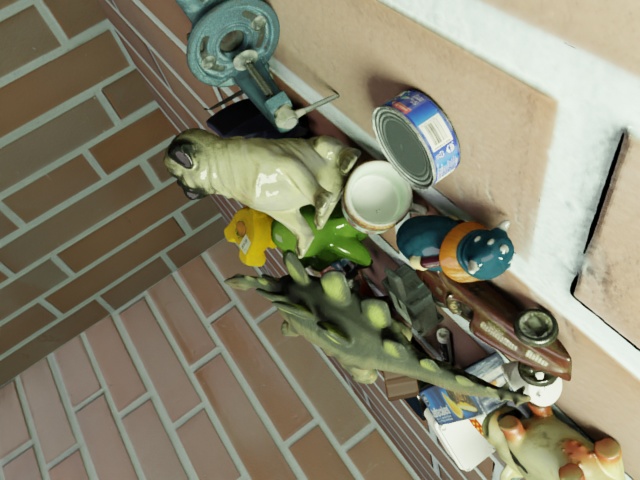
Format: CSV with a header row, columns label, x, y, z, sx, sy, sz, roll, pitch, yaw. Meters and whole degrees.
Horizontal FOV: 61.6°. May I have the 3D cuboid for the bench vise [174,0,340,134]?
label,x,y,z,sx,sy,sz,roll,pitch,yaw
bench vise,-0.090,-0.211,0.663,0.241,0.129,0.223,55,173,23

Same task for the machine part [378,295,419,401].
label,x,y,z,sx,sy,sz,roll,pitch,yaw
machine part,0.122,0.174,0.874,0.179,0.056,0.179,-11,-89,-86

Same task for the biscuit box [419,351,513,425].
label,x,y,z,sx,sy,sz,roll,pitch,yaw
biscuit box,0.199,0.210,0.739,0.059,0.063,0.202,60,164,18

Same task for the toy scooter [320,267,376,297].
label,x,y,z,sx,sy,sz,roll,pitch,yaw
toy scooter,0.051,0.077,0.973,0.183,0.075,0.135,63,180,-41

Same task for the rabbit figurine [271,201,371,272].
label,x,y,z,sx,sy,sz,roll,pitch,yaw
rabbit figurine,-0.002,-0.002,0.762,0.170,0.159,0.121,-7,-77,-72

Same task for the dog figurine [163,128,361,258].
label,x,y,z,sx,sy,sz,roll,pitch,yaw
dog figurine,-0.063,-0.093,0.628,0.191,0.172,0.121,30,124,4

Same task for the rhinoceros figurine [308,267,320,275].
label,x,y,z,sx,sy,sz,roll,pitch,yaw
rhinoceros figurine,-0.013,0.012,1.099,0.112,0.073,0.190,48,167,29

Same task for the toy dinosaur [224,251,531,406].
label,x,y,z,sx,sy,sz,roll,pitch,yaw
toy dinosaur,0.041,0.116,0.702,0.472,0.105,0.198,17,162,31

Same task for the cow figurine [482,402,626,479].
label,x,y,z,sx,sy,sz,roll,pitch,yaw
cow figurine,0.262,0.250,0.620,0.127,0.085,0.195,65,166,-16

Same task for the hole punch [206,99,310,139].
label,x,y,z,sx,sy,sz,roll,pitch,yaw
hole punch,-0.094,-0.166,0.782,0.092,0.116,0.142,43,179,-32

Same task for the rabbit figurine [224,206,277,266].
label,x,y,z,sx,sy,sz,roll,pitch,yaw
rabbit figurine,-0.105,-0.036,1.194,0.122,0.173,0.162,45,121,38

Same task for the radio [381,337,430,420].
label,x,y,z,sx,sy,sz,roll,pitch,yaw
radio,0.149,0.223,1.037,0.230,0.073,0.131,47,165,32

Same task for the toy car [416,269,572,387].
label,x,y,z,sx,sy,sz,roll,pitch,yaw
toy car,0.171,0.075,0.560,0.202,0.053,0.089,46,162,45

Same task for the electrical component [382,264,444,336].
label,x,y,z,sx,sy,sz,roll,pitch,yaw
electrical component,0.125,0.072,0.750,0.075,0.048,0.119,41,162,47

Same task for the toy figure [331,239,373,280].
label,x,y,z,sx,sy,sz,roll,pitch,yaw
toy figure,0.010,-0.019,0.889,0.180,0.082,0.089,53,172,21

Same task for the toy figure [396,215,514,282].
label,x,y,z,sx,sy,sz,roll,pitch,yaw
toy figure,0.129,0.006,0.506,0.058,0.064,0.155,16,-178,-25
